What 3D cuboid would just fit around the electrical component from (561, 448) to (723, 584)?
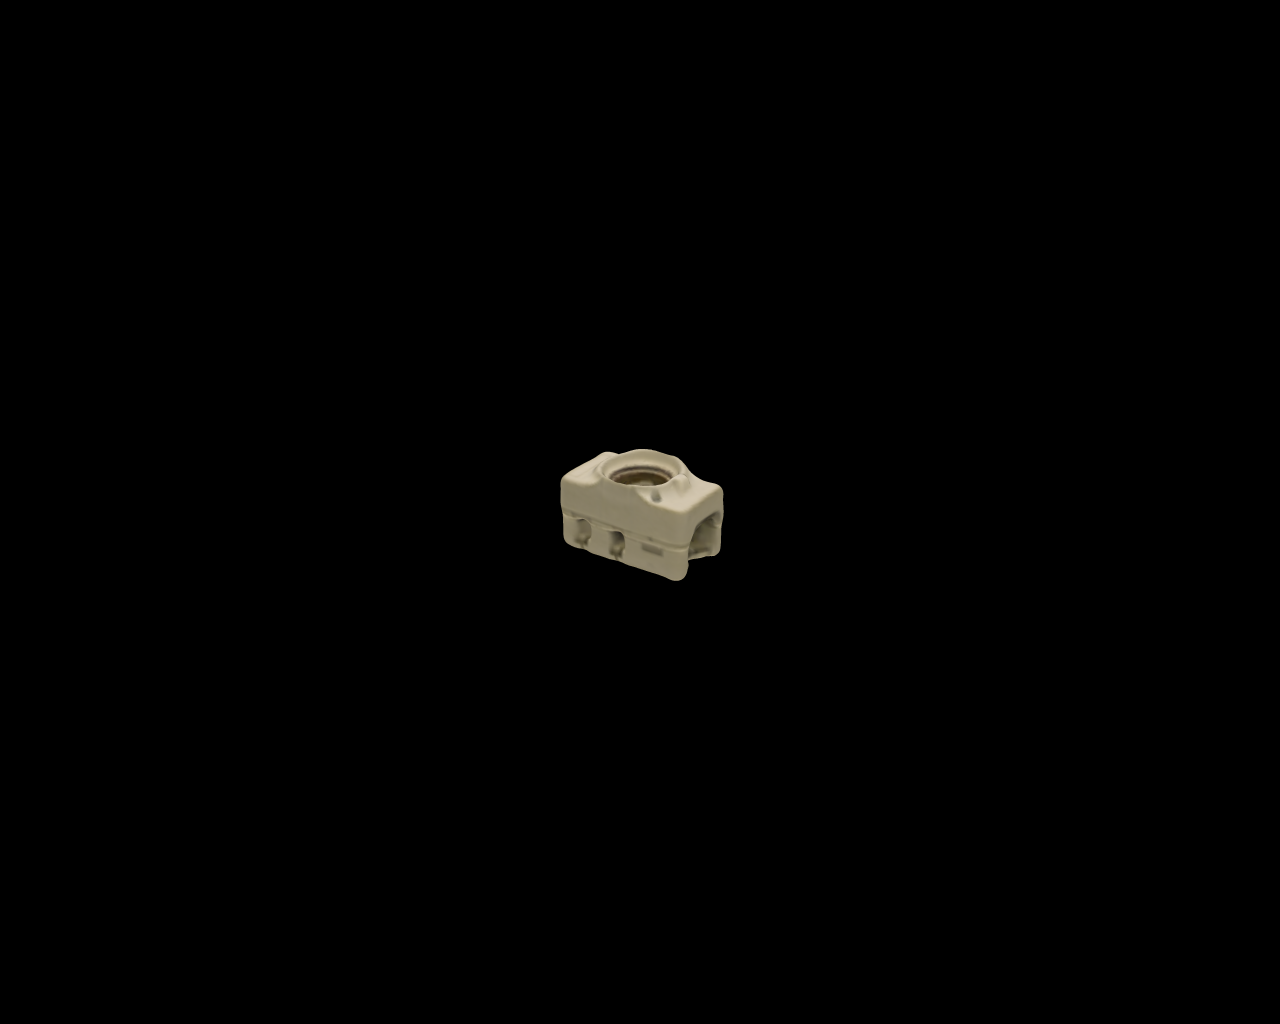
[{"bbox_3d":[0.001,-0.003,0.650,0.089,0.055,0.050,18,32,31],"label":"electrical component"}]
